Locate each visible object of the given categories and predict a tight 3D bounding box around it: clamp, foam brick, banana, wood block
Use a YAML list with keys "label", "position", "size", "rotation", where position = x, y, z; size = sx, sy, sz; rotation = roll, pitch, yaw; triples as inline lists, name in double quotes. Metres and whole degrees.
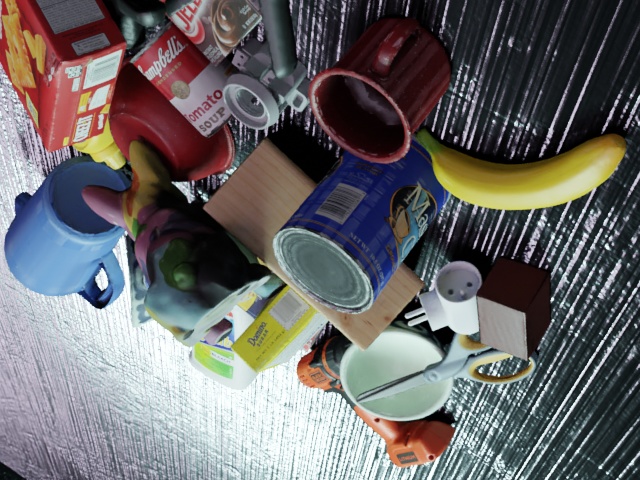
- label: "clamp"
  position: [-0.182, -0.240, 0.952]
  size: [0.210, 0.036, 0.164]
  rotation: [152, 99, -75]
- label: "clamp"
  position: [-0.043, -0.208, 0.832]
  size: [0.120, 0.039, 0.172]
  rotation: [32, 133, -6]
- label: "foam brick"
  position: [0.180, 0.064, 0.990]
  size: [0.051, 0.053, 0.078]
  rotation: [21, 146, 28]
- label: "banana"
  position: [0.161, -0.054, 0.863]
  size: [0.198, 0.037, 0.069]
  rotation: [6, 139, 44]
- label: "wood block"
  position: [-0.006, 0.001, 1.042]
  size: [0.206, 0.090, 0.091]
  rotation: [42, -177, -6]

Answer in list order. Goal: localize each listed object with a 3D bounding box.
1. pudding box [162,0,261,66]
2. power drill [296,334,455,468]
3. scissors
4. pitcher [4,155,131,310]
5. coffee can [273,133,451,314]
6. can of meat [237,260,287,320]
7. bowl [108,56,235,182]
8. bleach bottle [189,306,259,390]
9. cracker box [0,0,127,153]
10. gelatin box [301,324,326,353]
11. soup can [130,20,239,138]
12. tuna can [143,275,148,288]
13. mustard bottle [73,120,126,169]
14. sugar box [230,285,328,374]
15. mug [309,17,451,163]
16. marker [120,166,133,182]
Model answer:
- label: "pudding box"
  position: [-0.092, -0.212, 0.922]
  size: [0.090, 0.039, 0.114]
  rotation: [45, 149, -9]
- label: "power drill"
  position: [0.071, 0.187, 1.278]
  size: [0.187, 0.057, 0.185]
  rotation: [45, 153, -6]
- label: "scissors"
  position: [0.119, 0.120, 1.094]
  size: [0.202, 0.016, 0.096]
  rotation: [-8, 116, 20]
- label: "pitcher"
  position: [-0.301, -0.009, 1.319]
  size: [0.149, 0.145, 0.243]
  rotation: [13, 161, -20]
- label: "coffee can"
  position: [0.039, -0.020, 0.941]
  size: [0.103, 0.140, 0.103]
  rotation: [27, 149, 18]
- label: "can of meat"
  position: [-0.072, 0.032, 1.197]
  size: [0.084, 0.057, 0.102]
  rotation: [38, 128, 6]
- label: "bowl"
  position: [-0.170, -0.114, 1.127]
  size: [0.162, 0.055, 0.162]
  rotation: [28, 149, 19]
- label: "bleach bottle"
  position: [-0.125, 0.091, 1.354]
  size: [0.103, 0.068, 0.251]
  rotation: [27, 146, 20]
- label: "cracker box"
  position: [-0.271, -0.215, 1.009]
  size: [0.214, 0.072, 0.164]
  rotation: [59, 152, 12]
- label: "gelatin box"
  position: [-0.030, 0.091, 1.279]
  size: [0.073, 0.030, 0.089]
  rotation: [35, 150, 6]
- label: "soup can"
  position: [-0.119, -0.155, 1.003]
  size: [0.102, 0.068, 0.069]
  rotation: [46, 150, -14]
- label: "tuna can"
  position: [-0.177, 0.028, 1.299]
  size: [0.034, 0.086, 0.086]
  rotation: [26, 148, 18]
- label: "mustard bottle"
  position: [-0.274, -0.156, 1.180]
  size: [0.096, 0.058, 0.191]
  rotation: [9, 140, 49]
- label: "sugar box"
  position: [-0.034, 0.092, 1.144]
  size: [0.048, 0.093, 0.176]
  rotation: [44, -177, 6]
- label: "mug"
  position: [0.053, -0.128, 0.836]
  size: [0.093, 0.081, 0.117]
  rotation: [32, 150, 12]
- label: "marker"
  position: [-0.237, -0.079, 1.284]
  size: [0.121, 0.020, 0.020]
  rotation: [42, 150, -6]
